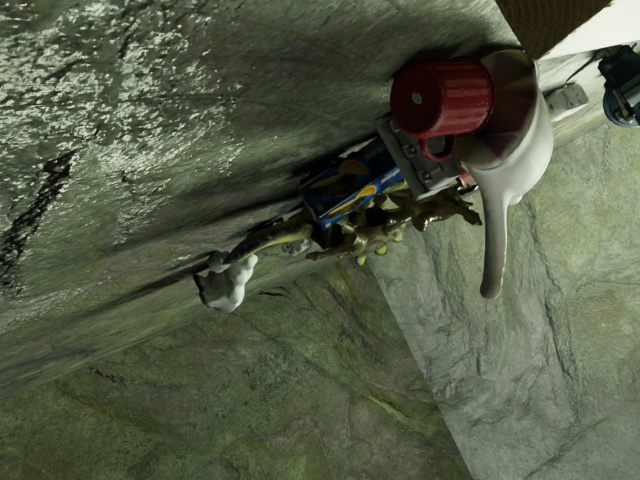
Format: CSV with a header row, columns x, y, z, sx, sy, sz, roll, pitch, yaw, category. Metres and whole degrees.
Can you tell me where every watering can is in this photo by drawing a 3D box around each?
x,y,z,sx,sy,sz,roll,pitch,yaw,category
0.242,-0.098,0.684,0.104,0.350,0.222,8,172,34,watering can

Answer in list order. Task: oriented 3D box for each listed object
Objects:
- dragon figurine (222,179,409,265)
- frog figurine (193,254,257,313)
x,y,z,sx,sy,sz,roll,pitch,yaw,category
0.003,-0.049,0.965,0.412,0.122,0.242,-23,-179,-13,dragon figurine
-0.207,0.092,1.226,0.159,0.121,0.140,-34,-155,3,frog figurine
